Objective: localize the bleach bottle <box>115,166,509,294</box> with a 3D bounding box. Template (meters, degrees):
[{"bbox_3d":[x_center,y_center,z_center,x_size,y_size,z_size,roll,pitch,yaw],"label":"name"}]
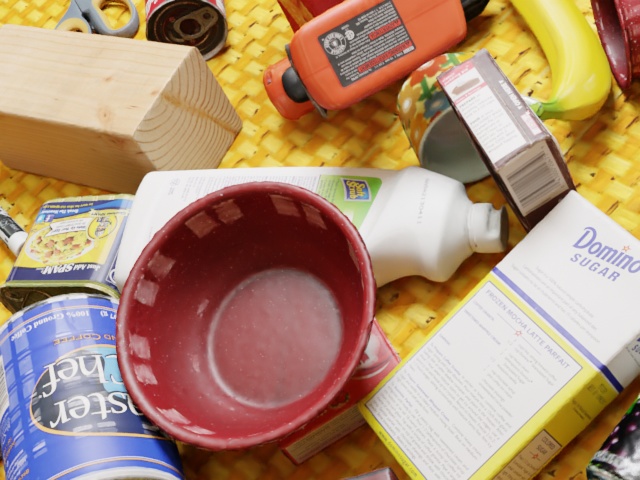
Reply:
[{"bbox_3d":[-0.005,0.001,0.698,0.251,0.068,0.102,0,62,22],"label":"bleach bottle"}]

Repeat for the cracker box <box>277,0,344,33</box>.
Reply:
[{"bbox_3d":[0.017,-0.266,0.787,0.164,0.213,0.072,-43,48,-10],"label":"cracker box"}]

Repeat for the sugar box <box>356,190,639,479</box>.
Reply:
[{"bbox_3d":[0.112,0.066,0.585,0.176,0.048,0.093,-43,49,1],"label":"sugar box"}]

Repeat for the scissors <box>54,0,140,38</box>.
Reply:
[{"bbox_3d":[-0.239,-0.223,1.010,0.096,0.016,0.202,-43,49,-10],"label":"scissors"}]

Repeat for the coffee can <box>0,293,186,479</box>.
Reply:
[{"bbox_3d":[-0.141,0.117,0.645,0.103,0.102,0.140,-28,48,4],"label":"coffee can"}]

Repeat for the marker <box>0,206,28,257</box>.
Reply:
[{"bbox_3d":[-0.263,-0.019,0.864,0.020,0.020,0.121,-44,49,-11],"label":"marker"}]

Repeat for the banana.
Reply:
[{"bbox_3d":[0.159,-0.140,0.727,0.037,0.069,0.198,-47,31,33],"label":"banana"}]

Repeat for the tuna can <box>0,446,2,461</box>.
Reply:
[{"bbox_3d":[-0.239,0.115,0.739,0.086,0.033,0.086,-13,51,16],"label":"tuna can"}]

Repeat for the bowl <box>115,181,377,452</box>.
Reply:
[{"bbox_3d":[-0.037,0.049,0.626,0.162,0.055,0.162,-9,65,19],"label":"bowl"}]

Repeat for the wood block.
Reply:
[{"bbox_3d":[-0.178,-0.101,0.838,0.206,0.090,0.090,13,61,33],"label":"wood block"}]

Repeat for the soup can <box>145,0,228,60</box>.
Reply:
[{"bbox_3d":[-0.115,-0.207,0.905,0.068,0.068,0.102,-20,48,11],"label":"soup can"}]

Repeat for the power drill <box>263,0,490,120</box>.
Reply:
[{"bbox_3d":[0.046,-0.138,0.721,0.184,0.057,0.187,-30,6,2],"label":"power drill"}]

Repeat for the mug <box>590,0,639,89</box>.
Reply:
[{"bbox_3d":[0.221,-0.162,0.681,0.081,0.117,0.093,-16,37,8],"label":"mug"}]

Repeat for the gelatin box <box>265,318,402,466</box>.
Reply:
[{"bbox_3d":[0.004,0.082,0.650,0.089,0.030,0.073,-32,49,1],"label":"gelatin box"}]

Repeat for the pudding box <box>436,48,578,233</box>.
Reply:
[{"bbox_3d":[0.119,-0.047,0.639,0.039,0.113,0.090,-31,47,6],"label":"pudding box"}]

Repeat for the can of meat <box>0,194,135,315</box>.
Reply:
[{"bbox_3d":[-0.169,0.016,0.767,0.102,0.057,0.084,-2,53,24],"label":"can of meat"}]

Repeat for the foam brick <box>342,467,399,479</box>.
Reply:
[{"bbox_3d":[0.012,0.163,0.570,0.078,0.053,0.051,-18,49,14],"label":"foam brick"}]
